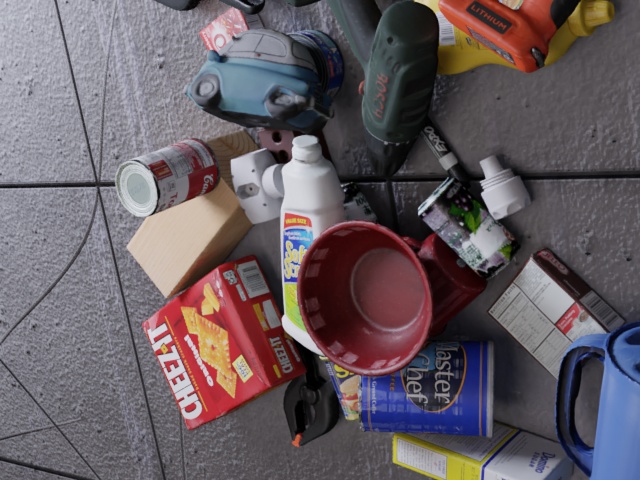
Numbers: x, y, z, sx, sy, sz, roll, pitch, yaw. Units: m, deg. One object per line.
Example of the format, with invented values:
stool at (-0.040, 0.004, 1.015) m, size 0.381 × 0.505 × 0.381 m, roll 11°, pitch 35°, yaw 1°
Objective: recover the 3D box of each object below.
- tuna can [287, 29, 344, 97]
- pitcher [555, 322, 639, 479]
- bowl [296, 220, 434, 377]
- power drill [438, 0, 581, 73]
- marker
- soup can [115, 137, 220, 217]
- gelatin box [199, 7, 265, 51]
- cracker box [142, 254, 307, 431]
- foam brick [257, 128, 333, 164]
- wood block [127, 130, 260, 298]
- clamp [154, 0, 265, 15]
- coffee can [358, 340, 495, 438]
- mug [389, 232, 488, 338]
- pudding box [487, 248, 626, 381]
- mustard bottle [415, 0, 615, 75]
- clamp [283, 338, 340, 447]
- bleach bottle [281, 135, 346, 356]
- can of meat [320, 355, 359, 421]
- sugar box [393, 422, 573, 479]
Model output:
tuna can at (-0.015, -0.191, 1.194) m, size 0.086 × 0.033 × 0.086 m, roll 16°, pitch 117°, yaw 34°
pitcher at (0.314, 0.205, 1.025) m, size 0.149 × 0.144 × 0.243 m, roll -121°, pitch 29°, yaw -58°
bowl at (0.056, 0.056, 1.098) m, size 0.162 × 0.055 × 0.162 m, roll 7°, pitch 103°, yaw 32°
power drill at (0.189, -0.257, 0.934) m, size 0.185 × 0.057 × 0.188 m, roll 40°, pitch 97°, yaw 22°
marker at (0.122, -0.104, 1.127) m, size 0.020 × 0.020 × 0.121 m, roll -40°, pitch 81°, yaw 41°
soup can at (-0.171, -0.071, 1.202) m, size 0.069 × 0.102 × 0.068 m, roll 15°, pitch 117°, yaw 33°
gelatin box at (-0.092, -0.222, 1.246) m, size 0.073 × 0.030 × 0.089 m, roll -26°, pitch 90°, yaw 42°
cracker box at (-0.129, 0.137, 1.371) m, size 0.214 × 0.071 × 0.164 m, roll -34°, pitch 77°, yaw 47°
foam brick at (-0.027, -0.102, 1.227) m, size 0.053 × 0.051 × 0.078 m, roll -15°, pitch 98°, yaw 42°
wood block at (-0.144, -0.030, 1.326) m, size 0.091 × 0.090 × 0.206 m, roll 51°, pitch 130°, yaw 11°
clamp at (-0.145, -0.309, 1.225) m, size 0.210 × 0.036 × 0.164 m, roll -18°, pitch 99°, yaw 56°
coffee can at (0.116, 0.157, 1.145) m, size 0.140 × 0.102 × 0.103 m, roll 1°, pitch 110°, yaw 9°
mug at (0.115, 0.037, 1.137) m, size 0.117 × 0.093 × 0.082 m, roll 36°, pitch 126°, yaw -10°
pudding box at (0.239, 0.078, 1.092) m, size 0.113 × 0.039 × 0.090 m, roll 47°, pitch 131°, yaw 18°
mustard bottle at (0.184, -0.209, 1.008) m, size 0.192 × 0.058 × 0.096 m, roll 4°, pitch 110°, yaw 38°
clamp at (0.003, 0.187, 1.328) m, size 0.120 × 0.039 × 0.171 m, roll 22°, pitch 118°, yaw 37°
bleach bottle at (-0.008, 0.001, 1.174) m, size 0.103 × 0.068 × 0.251 m, roll 32°, pitch 138°, yaw 47°
can of meat at (0.062, 0.154, 1.238) m, size 0.102 × 0.057 × 0.084 m, roll -18°, pitch 99°, yaw 16°
sugar box at (0.177, 0.237, 1.169) m, size 0.176 × 0.093 × 0.048 m, roll 18°, pitch 119°, yaw 34°
